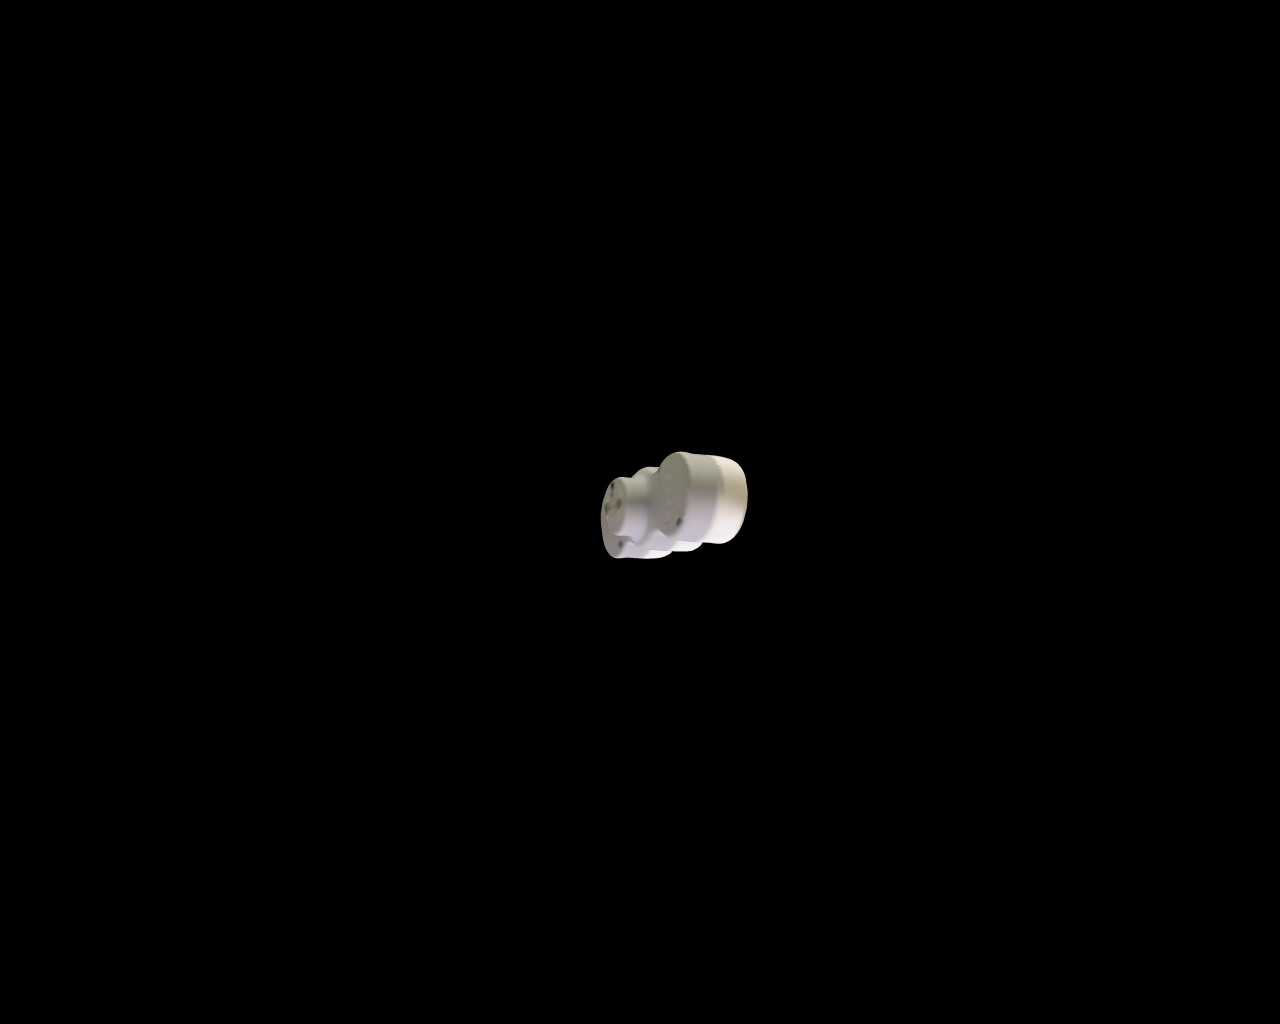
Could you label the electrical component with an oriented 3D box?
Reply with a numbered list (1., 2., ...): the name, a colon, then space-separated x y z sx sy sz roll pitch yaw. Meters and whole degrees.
1. electrical component: 0.001 -0.003 0.650 0.074 0.052 0.138 4 -10 -23
